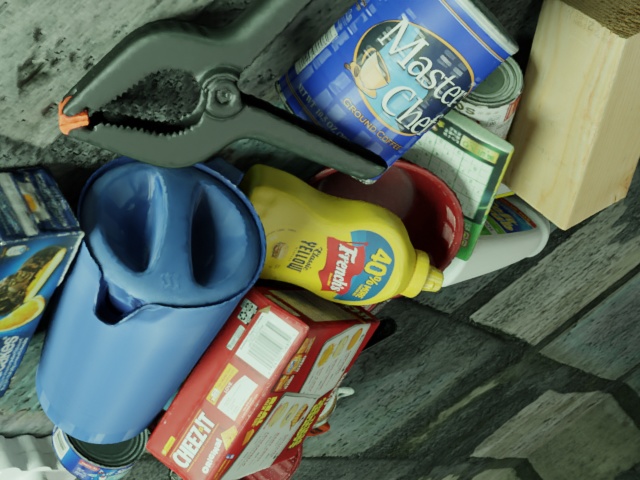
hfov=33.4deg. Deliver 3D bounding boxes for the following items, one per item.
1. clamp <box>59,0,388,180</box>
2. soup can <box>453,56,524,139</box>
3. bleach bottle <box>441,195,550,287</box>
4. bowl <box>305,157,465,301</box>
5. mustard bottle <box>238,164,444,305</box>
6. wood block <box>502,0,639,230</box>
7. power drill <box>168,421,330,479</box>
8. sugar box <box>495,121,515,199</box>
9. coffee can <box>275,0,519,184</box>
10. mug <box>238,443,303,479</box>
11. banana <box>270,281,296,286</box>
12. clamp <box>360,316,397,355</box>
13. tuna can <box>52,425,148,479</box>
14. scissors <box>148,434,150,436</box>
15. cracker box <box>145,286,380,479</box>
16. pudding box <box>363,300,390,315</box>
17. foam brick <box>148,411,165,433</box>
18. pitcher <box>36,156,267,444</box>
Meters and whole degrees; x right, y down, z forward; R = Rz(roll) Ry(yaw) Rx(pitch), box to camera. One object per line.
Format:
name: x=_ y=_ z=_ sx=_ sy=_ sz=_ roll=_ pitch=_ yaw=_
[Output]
clamp: x=-0.055 y=-0.088 z=0.670 sx=0.210 sy=0.036 sz=0.164 roll=-18 pitch=118 yaw=-4
soup can: x=0.132 y=-0.110 z=0.920 sx=0.068 sy=0.068 sz=0.102 roll=-26 pitch=154 yaw=-19
bleach bottle: x=0.173 y=-0.015 z=1.138 sx=0.250 sy=0.103 sz=0.068 roll=-12 pitch=141 yaw=-54
bowl: x=0.043 y=-0.021 z=0.933 sx=0.162 sy=0.055 sz=0.162 roll=-1 pitch=131 yaw=-2
mustard bottle: x=0.015 y=0.007 z=0.881 sx=0.191 sy=0.058 sz=0.096 roll=18 pitch=126 yaw=-18
wood block: x=0.237 y=-0.124 z=0.945 sx=0.090 sy=0.090 sz=0.206 roll=-27 pitch=143 yaw=-29
power drill: x=-0.088 y=0.259 z=1.339 sx=0.188 sy=0.057 sz=0.184 roll=-34 pitch=160 yaw=5
sugar box: x=0.191 y=-0.087 z=1.068 sx=0.175 sy=0.048 sz=0.093 roll=-15 pitch=146 yaw=-44
coffee can: x=0.053 y=-0.123 z=0.748 sx=0.140 sy=0.103 sz=0.102 roll=-43 pitch=155 yaw=17
mug: x=-0.082 y=0.240 z=1.210 sx=0.093 sy=0.117 sz=0.081 roll=-3 pitch=142 yaw=35
banana: x=0.011 y=0.003 z=1.019 sx=0.069 sy=0.037 sz=0.198 roll=16 pitch=128 yaw=-25
clamp: x=-0.003 y=0.134 z=1.188 sx=0.172 sy=0.039 sz=0.120 roll=-38 pitch=153 yaw=18
tuna can: x=-0.208 y=0.185 z=1.005 sx=0.085 sy=0.086 sz=0.034 roll=-8 pitch=146 yaw=-46
scissors: x=-0.154 y=0.199 z=1.052 sx=0.202 sy=0.016 sz=0.096 roll=-5 pitch=160 yaw=45
cracker box: x=-0.043 y=0.123 z=0.941 sx=0.164 sy=0.072 sz=0.213 roll=-58 pitch=163 yaw=8
pudding box: x=0.057 y=0.037 z=1.133 sx=0.089 sy=0.039 sz=0.114 roll=-2 pitch=141 yaw=-51
foam brick: x=-0.140 y=0.195 z=1.154 sx=0.078 sy=0.051 sz=0.053 roll=-23 pitch=153 yaw=-26
pitcher: x=-0.136 y=0.050 z=0.815 sx=0.149 sy=0.145 sz=0.243 roll=-4 pitch=147 yaw=-29
